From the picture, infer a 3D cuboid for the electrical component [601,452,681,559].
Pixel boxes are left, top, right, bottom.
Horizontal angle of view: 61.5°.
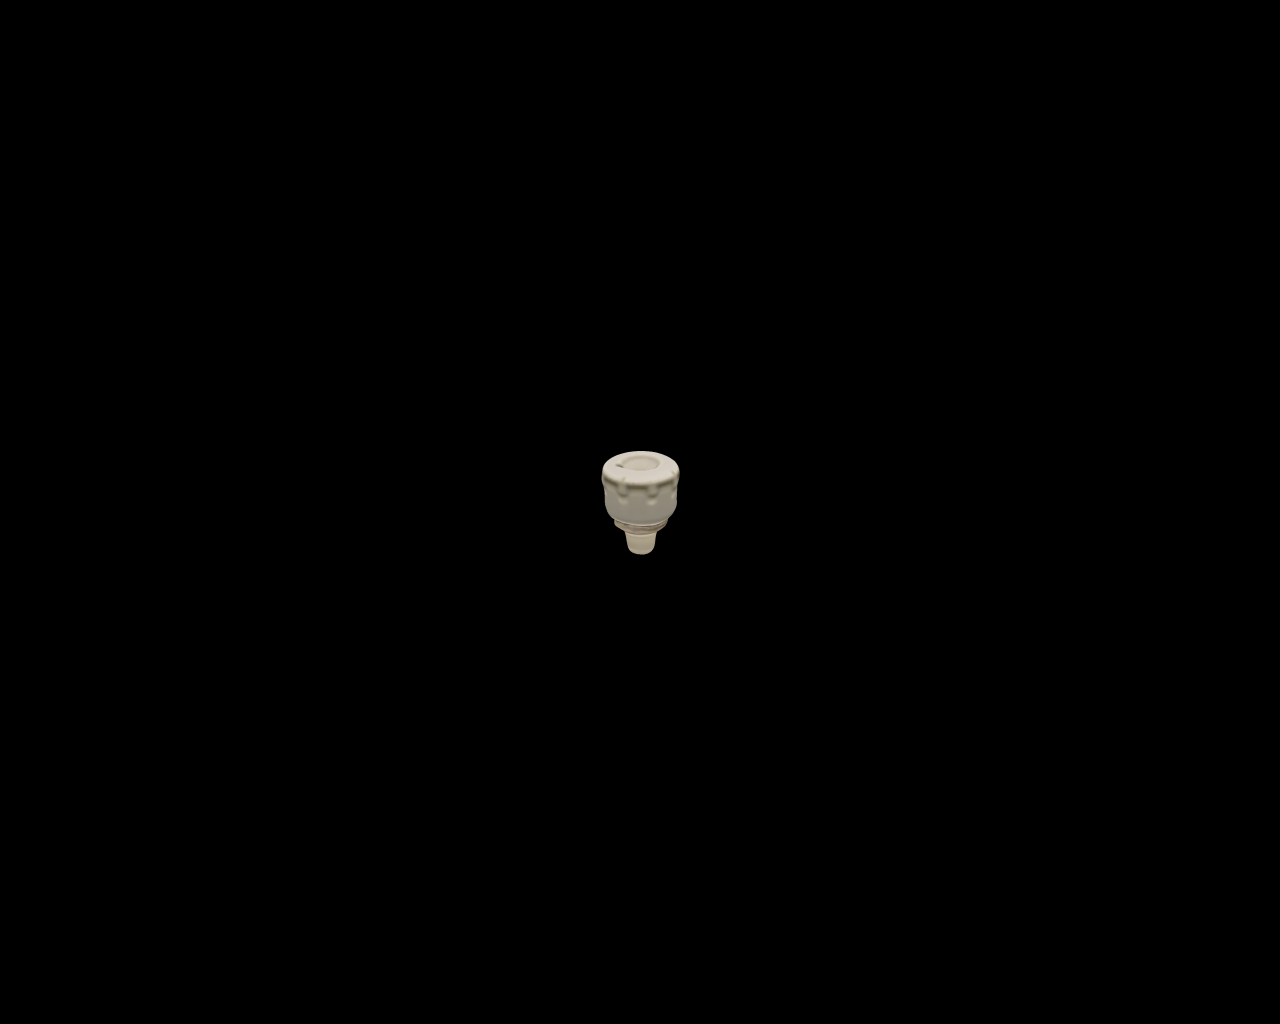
[{"bbox_3d":[0.001,-0.003,0.650,0.048,0.062,0.048,0,26,0],"label":"electrical component"}]
